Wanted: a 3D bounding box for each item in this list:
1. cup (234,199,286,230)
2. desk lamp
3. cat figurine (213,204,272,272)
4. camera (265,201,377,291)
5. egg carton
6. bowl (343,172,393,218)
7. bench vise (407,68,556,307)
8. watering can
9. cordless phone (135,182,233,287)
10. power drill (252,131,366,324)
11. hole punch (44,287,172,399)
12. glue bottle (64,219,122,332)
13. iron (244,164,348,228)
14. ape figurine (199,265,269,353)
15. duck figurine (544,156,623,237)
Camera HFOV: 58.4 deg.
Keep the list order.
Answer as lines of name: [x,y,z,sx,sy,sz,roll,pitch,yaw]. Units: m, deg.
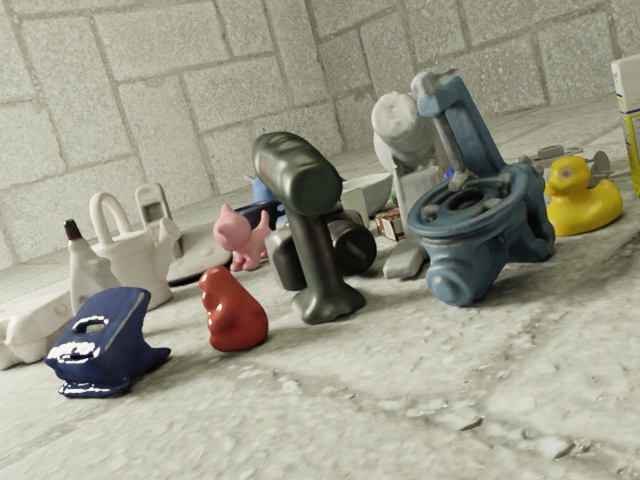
cup: [-0.103,-0.024,1.071,0.118,0.095,0.091,-17,11,-4]
desk lamp: [0.126,-0.084,0.726,0.117,0.214,0.203,-12,12,19]
cat figurine: [-0.129,-0.011,0.982,0.067,0.118,0.128,-4,16,47]
camera: [0.007,0.003,0.765,0.143,0.101,0.136,-19,11,-15]
egg carton: [-0.413,0.127,0.832,0.107,0.069,0.150,-14,11,10]
bowl: [0.072,-0.077,1.140,0.167,0.075,0.167,-15,11,3]
bench vise: [0.153,-0.066,0.584,0.121,0.220,0.208,-9,13,31]
watering can: [-0.305,0.014,0.909,0.173,0.194,0.100,-19,11,-14]
cordless phone: [-0.244,-0.021,1.023,0.147,0.185,0.094,-18,11,-8]
power drill: [-0.020,-0.022,0.643,0.076,0.208,0.229,-19,11,-13]
hole punch: [-0.230,0.107,0.611,0.108,0.091,0.101,-10,13,30]
glue bottle: [-0.298,0.055,0.751,0.078,0.173,0.037,-13,12,14]
iron: [-0.036,-0.105,1.258,0.258,0.141,0.118,-16,11,2]
ape figurine: [-0.099,0.070,0.603,0.076,0.092,0.078,-12,12,19]
duck figurine: [0.306,-0.059,0.682,0.105,0.086,0.077,-19,11,-15]
